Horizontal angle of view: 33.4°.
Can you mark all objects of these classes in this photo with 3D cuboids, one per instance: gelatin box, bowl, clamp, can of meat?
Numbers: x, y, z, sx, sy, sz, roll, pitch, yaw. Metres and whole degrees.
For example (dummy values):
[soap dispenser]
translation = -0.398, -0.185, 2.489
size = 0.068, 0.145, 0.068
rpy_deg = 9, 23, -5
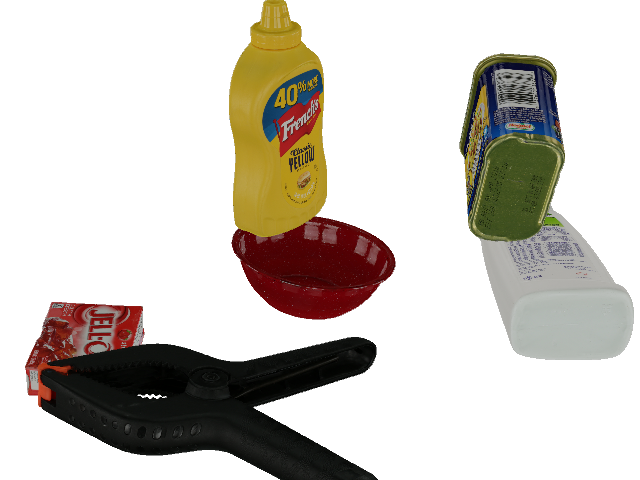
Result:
[gelatin box]
translation = -0.176, 0.081, 0.809
size = 0.073, 0.030, 0.089
rpy_deg = 3, 30, 0
[bowl]
translation = -0.010, 0.032, 1.050
size = 0.162, 0.055, 0.162
rpy_deg = 7, 25, -4
[clamp]
translation = -0.060, 0.092, 0.636
size = 0.210, 0.036, 0.164
rpy_deg = 9, 23, 5
[can of meat]
translation = 0.130, -0.061, 0.729
size = 0.057, 0.084, 0.102
rpy_deg = 4, -43, 0

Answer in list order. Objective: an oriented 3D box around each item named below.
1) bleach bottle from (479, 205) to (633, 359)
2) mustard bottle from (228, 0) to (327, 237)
[bleach bottle]
translation = 0.199, 0.014, 0.958
size = 0.102, 0.068, 0.251
rpy_deg = -1, 26, 1
[mustard bottle]
translation = -0.035, -0.105, 0.887
size = 0.058, 0.192, 0.096
rpy_deg = 21, 36, 34
